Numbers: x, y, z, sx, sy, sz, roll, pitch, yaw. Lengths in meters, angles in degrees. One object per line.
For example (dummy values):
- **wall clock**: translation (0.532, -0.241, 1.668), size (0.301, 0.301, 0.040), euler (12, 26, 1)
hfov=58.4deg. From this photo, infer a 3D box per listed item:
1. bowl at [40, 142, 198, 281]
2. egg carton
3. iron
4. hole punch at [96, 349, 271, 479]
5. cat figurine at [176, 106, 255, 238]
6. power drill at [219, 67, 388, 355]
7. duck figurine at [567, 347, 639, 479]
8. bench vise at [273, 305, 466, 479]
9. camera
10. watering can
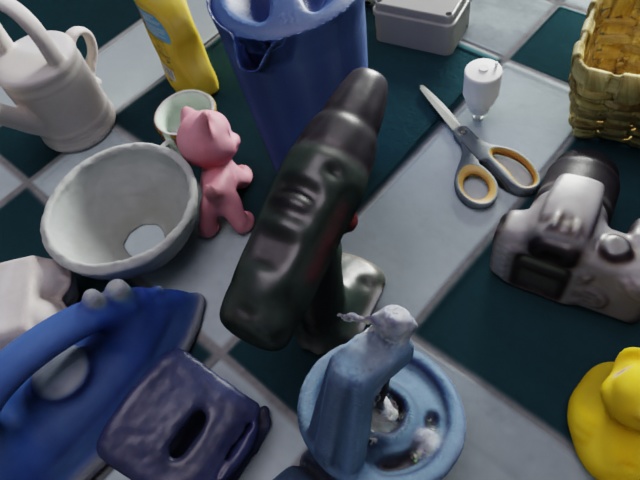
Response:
- **bowl**: translation (-0.202, -0.020, 0.615), size (0.167, 0.075, 0.167), euler (-4, 57, 7)
- **egg carton**: translation (-0.319, 0.078, 0.574), size (0.150, 0.069, 0.107), euler (-14, 56, 0)
- **iron**: translation (-0.216, 0.109, 0.493), size (0.118, 0.142, 0.259), euler (34, 68, 27)
- **hole punch**: translation (-0.107, 0.158, 0.473), size (0.100, 0.091, 0.109), euler (24, 64, 23)
- **cat figurine**: translation (-0.117, -0.084, 0.616), size (0.067, 0.118, 0.127), euler (-11, 56, 3)
- **power drill**: translation (0.004, 0.002, 0.485), size (0.075, 0.209, 0.230), euler (18, 62, 20)
- **duck figurine**: translation (0.235, 0.132, 0.435), size (0.077, 0.086, 0.104), euler (9, 59, 16)
- **bench vise**: translation (0.024, 0.143, 0.383), size (0.121, 0.220, 0.208), euler (21, 63, 22)
- **camera**: translation (0.245, -0.018, 0.522), size (0.142, 0.101, 0.137), euler (20, 63, 21)
- **watering can**: translation (-0.335, -0.198, 0.681), size (0.100, 0.194, 0.173), euler (1, 57, 11)
